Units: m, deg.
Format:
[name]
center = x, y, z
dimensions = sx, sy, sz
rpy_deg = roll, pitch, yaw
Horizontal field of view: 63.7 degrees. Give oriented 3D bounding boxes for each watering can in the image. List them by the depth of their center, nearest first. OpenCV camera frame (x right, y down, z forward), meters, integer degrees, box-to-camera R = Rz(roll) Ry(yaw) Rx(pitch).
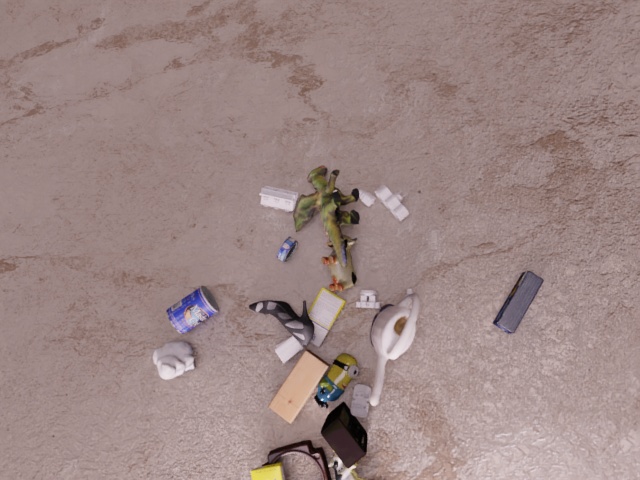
[watering can]
center = 0.209, 0.319, 1.580
dimensions = 0.104, 0.223, 0.350
rpy_deg = 28, 82, -6

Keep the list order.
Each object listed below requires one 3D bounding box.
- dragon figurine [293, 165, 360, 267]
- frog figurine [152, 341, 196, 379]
[dragon figurine]
center = 0.005, -0.087, 1.735
dimensions = 0.240, 0.121, 0.418
rpy_deg = -19, 56, 42
[frog figurine]
center = -0.483, 0.387, 1.674
dimensions = 0.137, 0.157, 0.124
rpy_deg = 16, 79, 10
